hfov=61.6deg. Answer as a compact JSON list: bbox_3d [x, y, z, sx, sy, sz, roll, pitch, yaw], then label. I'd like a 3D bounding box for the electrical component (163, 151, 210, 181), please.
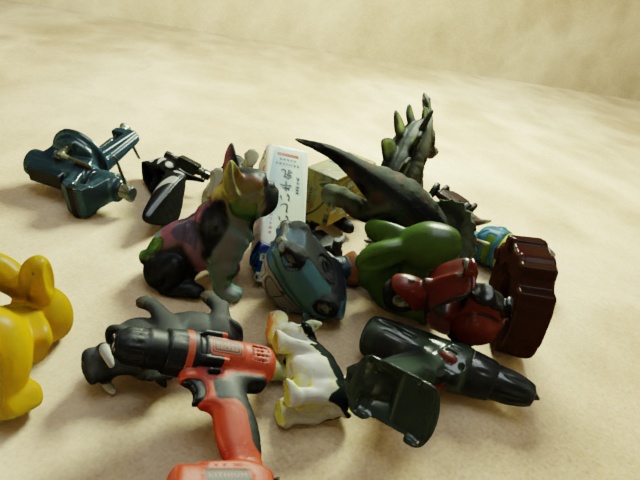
[{"bbox_3d":[-0.249,-0.142,1.017,0.094,0.021,0.063,26,7,-13],"label":"electrical component"}]

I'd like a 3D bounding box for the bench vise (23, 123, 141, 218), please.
[{"bbox_3d":[-0.410,-0.149,1.001,0.224,0.128,0.241,8,41,19],"label":"bench vise"}]

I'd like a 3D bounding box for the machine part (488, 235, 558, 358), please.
[{"bbox_3d":[0.290,0.081,0.791,0.056,0.179,0.179,9,29,3],"label":"machine part"}]

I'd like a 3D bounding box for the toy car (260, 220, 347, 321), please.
[{"bbox_3d":[-0.033,0.055,0.786,0.103,0.161,0.109,-28,30,21],"label":"toy car"}]

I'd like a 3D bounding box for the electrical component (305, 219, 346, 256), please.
[{"bbox_3d":[-0.002,-0.002,0.963,0.078,0.045,0.102,-9,34,-33],"label":"electrical component"}]

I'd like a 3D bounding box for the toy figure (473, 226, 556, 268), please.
[{"bbox_3d":[0.347,0.026,0.995,0.180,0.089,0.082,23,43,38],"label":"toy figure"}]

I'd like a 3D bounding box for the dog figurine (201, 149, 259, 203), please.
[{"bbox_3d":[-0.178,-0.089,1.039,0.172,0.121,0.191,-34,17,-21],"label":"dog figurine"}]

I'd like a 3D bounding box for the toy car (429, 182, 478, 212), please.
[{"bbox_3d":[0.280,-0.079,1.138,0.089,0.053,0.202,39,17,14],"label":"toy car"}]

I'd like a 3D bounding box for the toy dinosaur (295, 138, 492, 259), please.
[{"bbox_3d":[0.139,-0.049,0.876,0.192,0.131,0.404,12,-8,41],"label":"toy dinosaur"}]

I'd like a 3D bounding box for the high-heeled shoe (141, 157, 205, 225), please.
[{"bbox_3d":[-0.315,-0.099,0.999,0.145,0.086,0.249,13,23,7],"label":"high-heeled shoe"}]

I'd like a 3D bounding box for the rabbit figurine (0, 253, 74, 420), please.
[{"bbox_3d":[-0.348,0.093,0.604,0.122,0.162,0.173,2,10,10],"label":"rabbit figurine"}]

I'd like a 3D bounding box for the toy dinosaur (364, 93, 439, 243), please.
[{"bbox_3d":[0.176,-0.156,1.141,0.105,0.198,0.471,9,60,19],"label":"toy dinosaur"}]

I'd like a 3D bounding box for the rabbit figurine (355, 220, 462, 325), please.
[{"bbox_3d":[0.134,0.023,0.792,0.159,0.170,0.121,21,51,-5],"label":"rabbit figurine"}]

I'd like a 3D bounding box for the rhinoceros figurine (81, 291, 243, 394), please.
[{"bbox_3d":[-0.190,0.128,0.656,0.190,0.073,0.112,-8,44,-32],"label":"rhinoceros figurine"}]

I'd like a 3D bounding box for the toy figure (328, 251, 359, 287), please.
[{"bbox_3d":[0.072,0.047,0.892,0.154,0.057,0.064,-5,23,-17],"label":"toy figure"}]

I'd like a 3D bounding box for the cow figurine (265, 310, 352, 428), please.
[{"bbox_3d":[-0.016,0.150,0.667,0.098,0.068,0.167,6,32,-19],"label":"cow figurine"}]

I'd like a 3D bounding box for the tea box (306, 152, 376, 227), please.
[{"bbox_3d":[0.034,-0.099,1.009,0.068,0.098,0.169,24,26,20],"label":"tea box"}]

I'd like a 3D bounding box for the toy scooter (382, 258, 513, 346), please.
[{"bbox_3d":[0.186,0.076,0.704,0.184,0.135,0.075,25,50,-18],"label":"toy scooter"}]

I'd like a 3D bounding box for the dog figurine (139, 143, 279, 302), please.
[{"bbox_3d":[-0.162,-0.029,0.785,0.192,0.219,0.108,6,26,-9],"label":"dog figurine"}]

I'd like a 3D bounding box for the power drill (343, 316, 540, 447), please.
[{"bbox_3d":[0.137,0.165,0.646,0.232,0.085,0.207,21,19,26],"label":"power drill"}]
